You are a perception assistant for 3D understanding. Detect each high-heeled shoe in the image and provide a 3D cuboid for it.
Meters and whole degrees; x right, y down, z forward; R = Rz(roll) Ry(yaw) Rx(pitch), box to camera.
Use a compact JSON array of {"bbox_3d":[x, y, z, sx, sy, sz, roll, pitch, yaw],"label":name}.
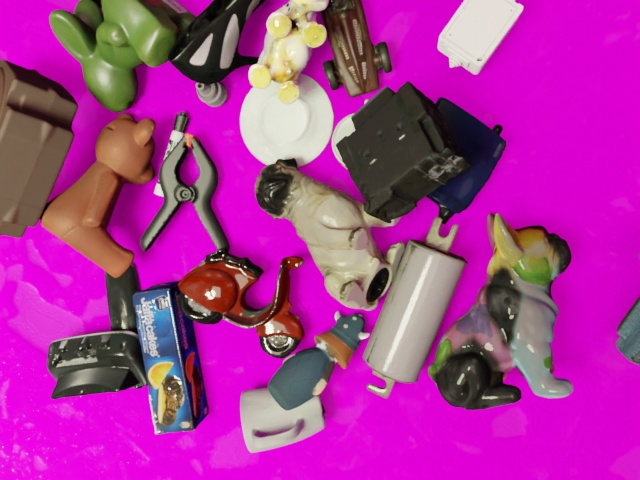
[{"bbox_3d":[-0.112,-0.314,0.648,0.086,0.145,0.248,25,115,41],"label":"high-heeled shoe"}]

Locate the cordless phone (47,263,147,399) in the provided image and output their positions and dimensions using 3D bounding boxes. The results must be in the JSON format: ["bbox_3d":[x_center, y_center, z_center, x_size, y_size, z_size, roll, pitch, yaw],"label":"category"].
[{"bbox_3d":[-0.319,0.128,0.772,0.147,0.088,0.184,-9,82,11],"label":"cordless phone"}]

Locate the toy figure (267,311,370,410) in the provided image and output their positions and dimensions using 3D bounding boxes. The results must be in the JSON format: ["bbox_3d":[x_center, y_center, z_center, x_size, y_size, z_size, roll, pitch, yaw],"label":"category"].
[{"bbox_3d":[0.001,0.154,0.701,0.154,0.057,0.064,-37,79,-24],"label":"toy figure"}]

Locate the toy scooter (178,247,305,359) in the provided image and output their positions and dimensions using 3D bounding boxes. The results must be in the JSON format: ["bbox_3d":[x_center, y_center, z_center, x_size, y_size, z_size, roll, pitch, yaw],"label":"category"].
[{"bbox_3d":[-0.093,0.065,0.717,0.184,0.075,0.135,25,100,2],"label":"toy scooter"}]

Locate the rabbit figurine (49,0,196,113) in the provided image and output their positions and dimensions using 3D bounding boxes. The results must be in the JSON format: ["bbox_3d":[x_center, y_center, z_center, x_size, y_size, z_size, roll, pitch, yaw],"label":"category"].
[{"bbox_3d":[-0.264,-0.248,0.697,0.159,0.121,0.170,35,120,-12],"label":"rabbit figurine"}]

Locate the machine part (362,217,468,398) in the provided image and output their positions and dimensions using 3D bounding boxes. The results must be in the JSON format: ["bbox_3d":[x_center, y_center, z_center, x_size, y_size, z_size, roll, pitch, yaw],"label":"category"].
[{"bbox_3d":[0.119,0.089,0.681,0.079,0.079,0.243,21,97,8],"label":"machine part"}]

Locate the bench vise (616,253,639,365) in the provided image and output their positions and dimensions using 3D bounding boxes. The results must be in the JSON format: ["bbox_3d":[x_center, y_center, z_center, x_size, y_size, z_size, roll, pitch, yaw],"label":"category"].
[{"bbox_3d":[0.460,0.078,0.588,0.241,0.129,0.223,32,108,23],"label":"bench vise"}]

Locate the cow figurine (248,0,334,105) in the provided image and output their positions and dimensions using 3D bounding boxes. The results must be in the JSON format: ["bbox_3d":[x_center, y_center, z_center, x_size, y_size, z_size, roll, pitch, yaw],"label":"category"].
[{"bbox_3d":[-0.027,-0.257,0.641,0.068,0.098,0.167,21,127,-12],"label":"cow figurine"}]

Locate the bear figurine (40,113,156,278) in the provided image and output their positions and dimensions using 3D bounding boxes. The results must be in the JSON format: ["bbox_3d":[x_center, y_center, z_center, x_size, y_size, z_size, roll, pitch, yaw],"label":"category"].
[{"bbox_3d":[-0.279,-0.069,0.733,0.120,0.131,0.196,17,65,41],"label":"bear figurine"}]

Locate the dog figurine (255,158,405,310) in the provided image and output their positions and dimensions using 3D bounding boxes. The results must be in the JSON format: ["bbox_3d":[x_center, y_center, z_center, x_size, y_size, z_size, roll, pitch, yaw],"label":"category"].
[{"bbox_3d":[0.001,-0.005,0.699,0.191,0.121,0.172,25,123,34],"label":"dog figurine"}]

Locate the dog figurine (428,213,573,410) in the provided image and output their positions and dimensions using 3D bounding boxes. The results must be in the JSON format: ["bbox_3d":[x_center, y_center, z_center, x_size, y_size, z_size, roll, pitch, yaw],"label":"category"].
[{"bbox_3d":[0.212,0.078,0.652,0.192,0.108,0.219,-13,88,13],"label":"dog figurine"}]

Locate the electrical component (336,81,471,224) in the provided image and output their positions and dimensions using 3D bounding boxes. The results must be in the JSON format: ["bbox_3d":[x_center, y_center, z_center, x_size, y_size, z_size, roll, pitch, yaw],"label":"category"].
[{"bbox_3d":[0.083,-0.103,0.594,0.115,0.058,0.134,-38,53,25],"label":"electrical component"}]

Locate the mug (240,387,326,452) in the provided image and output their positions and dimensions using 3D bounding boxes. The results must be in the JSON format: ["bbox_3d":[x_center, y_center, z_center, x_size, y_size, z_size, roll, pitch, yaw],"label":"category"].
[{"bbox_3d":[-0.047,0.234,0.712,0.107,0.109,0.080,-12,93,-1],"label":"mug"}]

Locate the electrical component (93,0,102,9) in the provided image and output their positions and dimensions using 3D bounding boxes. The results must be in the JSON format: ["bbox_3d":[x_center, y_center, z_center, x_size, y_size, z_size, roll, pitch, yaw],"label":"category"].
[{"bbox_3d":[-0.288,-0.382,0.728,0.119,0.048,0.075,-32,90,12],"label":"electrical component"}]

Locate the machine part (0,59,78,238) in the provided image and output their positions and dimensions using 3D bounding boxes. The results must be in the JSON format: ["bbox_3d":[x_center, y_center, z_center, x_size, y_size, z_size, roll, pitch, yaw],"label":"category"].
[{"bbox_3d":[-0.407,-0.121,0.700,0.202,0.087,0.201,37,102,44],"label":"machine part"}]

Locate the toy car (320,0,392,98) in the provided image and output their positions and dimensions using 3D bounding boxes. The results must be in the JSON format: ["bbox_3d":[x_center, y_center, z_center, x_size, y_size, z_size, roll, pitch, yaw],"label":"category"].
[{"bbox_3d":[0.030,-0.284,0.679,0.089,0.053,0.202,-14,91,8],"label":"toy car"}]

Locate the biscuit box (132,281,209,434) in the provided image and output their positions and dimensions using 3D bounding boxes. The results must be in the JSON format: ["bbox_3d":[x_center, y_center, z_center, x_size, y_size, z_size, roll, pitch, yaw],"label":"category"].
[{"bbox_3d":[-0.208,0.162,0.752,0.059,0.063,0.202,-9,94,10],"label":"biscuit box"}]

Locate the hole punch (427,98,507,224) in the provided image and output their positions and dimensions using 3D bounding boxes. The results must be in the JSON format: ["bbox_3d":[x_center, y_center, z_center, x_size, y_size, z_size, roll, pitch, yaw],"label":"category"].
[{"bbox_3d":[0.156,-0.101,0.655,0.116,0.092,0.142,31,96,3],"label":"hole punch"}]
